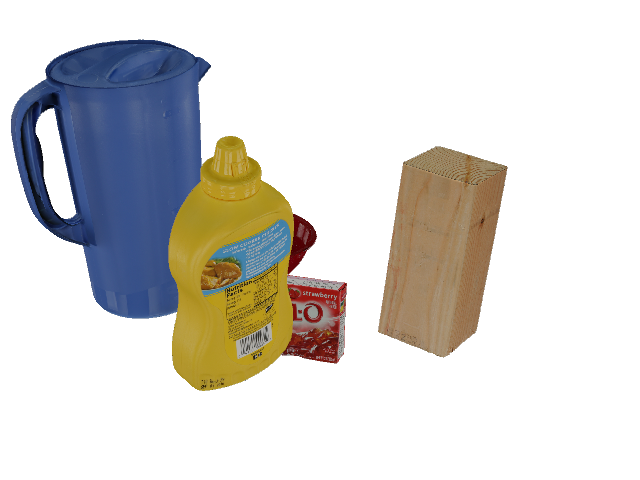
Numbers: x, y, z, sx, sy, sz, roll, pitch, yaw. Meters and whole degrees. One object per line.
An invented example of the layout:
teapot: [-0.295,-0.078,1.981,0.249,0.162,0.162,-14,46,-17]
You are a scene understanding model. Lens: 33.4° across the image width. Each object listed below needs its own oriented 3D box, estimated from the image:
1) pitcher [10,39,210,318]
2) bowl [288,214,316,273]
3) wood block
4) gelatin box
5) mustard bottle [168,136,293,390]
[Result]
pitcher: [-0.178,-0.051,0.976,0.149,0.243,0.145,3,28,8]
bowl: [-0.087,0.012,1.321,0.162,0.055,0.162,3,25,-2]
wood block: [0.136,0.012,1.194,0.090,0.206,0.090,20,26,27]
gelatin box: [-0.021,0.072,1.007,0.089,0.073,0.030,7,17,16]
mustard bottle: [-0.062,0.012,0.754,0.096,0.192,0.058,-25,45,-32]
